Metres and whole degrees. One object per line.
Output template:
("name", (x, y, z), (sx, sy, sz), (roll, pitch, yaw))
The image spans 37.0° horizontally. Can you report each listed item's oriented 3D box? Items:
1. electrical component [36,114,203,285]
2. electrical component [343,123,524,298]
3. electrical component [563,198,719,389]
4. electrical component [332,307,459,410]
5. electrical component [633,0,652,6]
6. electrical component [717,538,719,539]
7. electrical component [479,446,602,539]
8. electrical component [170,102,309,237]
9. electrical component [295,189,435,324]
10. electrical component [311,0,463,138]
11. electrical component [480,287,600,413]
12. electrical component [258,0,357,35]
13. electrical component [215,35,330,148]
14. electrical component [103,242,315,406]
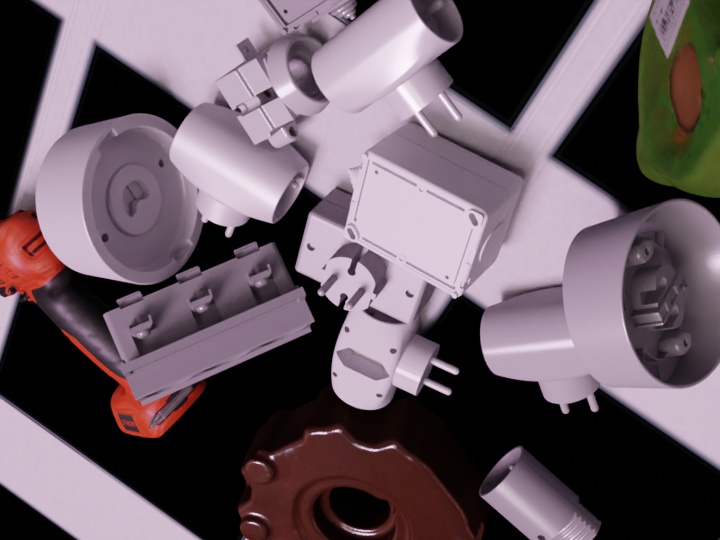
("electrical component", (-0.159, -0.045, 0.696), (0.060, 0.108, 0.108), (1, 121, 34))
("electrical component", (0.038, -0.040, 0.625), (0.096, 0.061, 0.061), (29, 130, 19))
("electrical component", (0.155, 0.015, 0.575), (0.064, 0.099, 0.099), (-12, 114, 40))
("electrical component", (0.026, 0.057, 0.702), (0.079, 0.043, 0.077), (24, 128, 12))
("electrical component", (0.138, -0.158, 0.495), (0.078, 0.058, 0.057), (25, 126, 11))
("electrical component", (0.231, 0.202, 0.681), (0.055, 0.055, 0.047), (36, 126, 3))
("electrical component", (0.124, 0.160, 0.717), (0.081, 0.043, 0.043), (41, 130, -2))
("electrical component", (-0.081, -0.055, 0.686), (0.077, 0.044, 0.079), (32, 129, 7))
("electrical component", (0.000, 0.000, 0.657), (0.083, 0.075, 0.047), (25, 127, 11))
("electrical component", (0.025, -0.110, 0.595), (0.077, 0.043, 0.079), (-30, 103, 38))
("electrical component", (0.122, 0.054, 0.649), (0.077, 0.043, 0.079), (-9, 115, 31))
("electrical component", (-0.028, -0.177, 0.573), (0.062, 0.061, 0.096), (-23, 115, 36))
("electrical component", (-0.046, -0.109, 0.632), (0.055, 0.048, 0.066), (-18, 111, 43))
("electrical component", (-0.099, 0.033, 0.699), (0.078, 0.121, 0.063), (115, 131, -77))
